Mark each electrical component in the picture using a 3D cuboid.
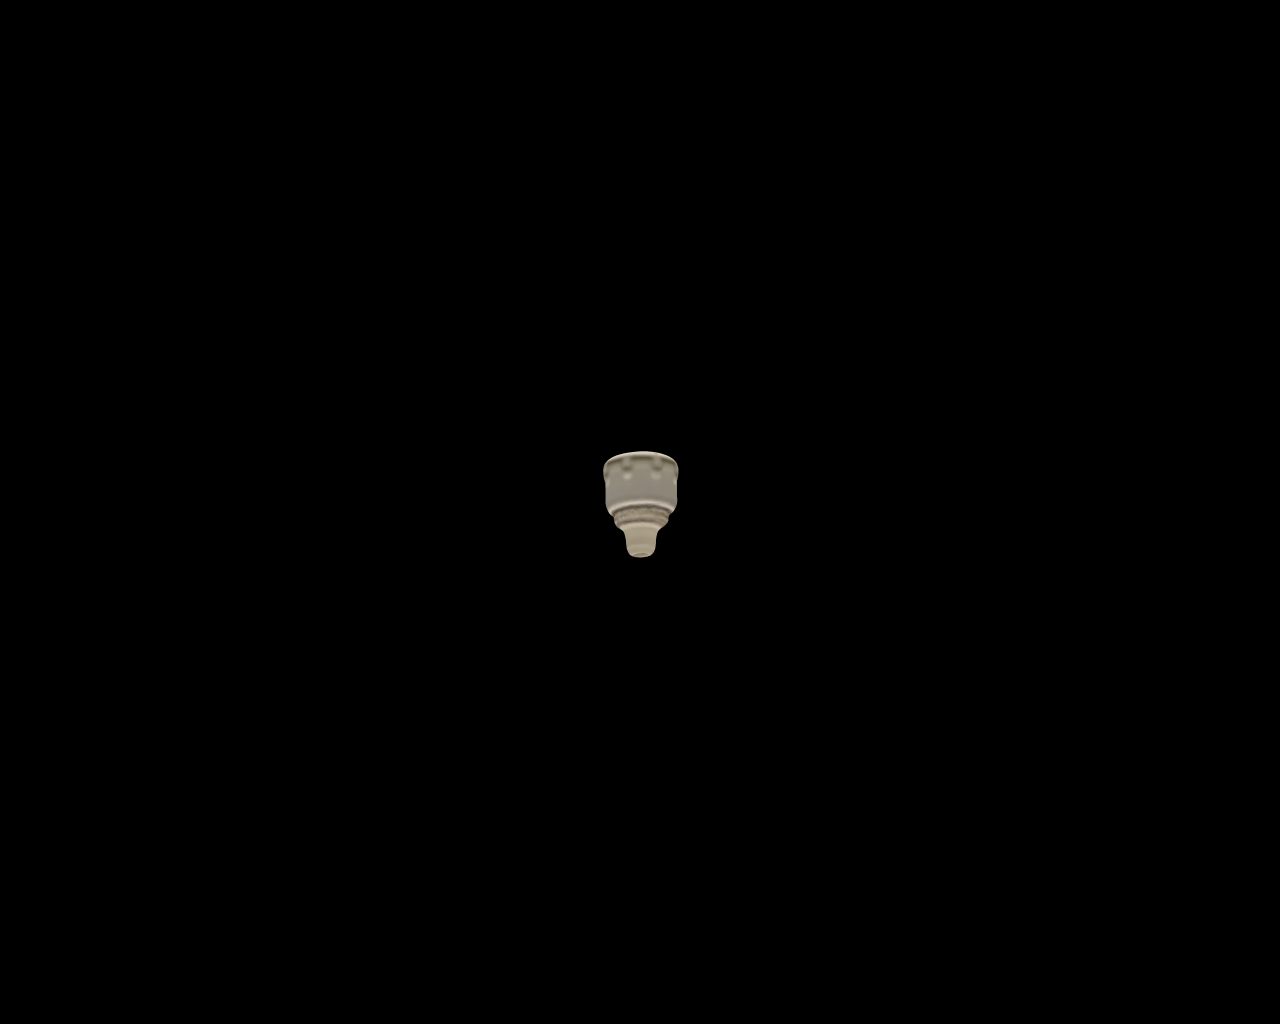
[{"bbox_3d":[0.001,-0.003,0.650,0.048,0.062,0.048,0,-16,0],"label":"electrical component"}]
